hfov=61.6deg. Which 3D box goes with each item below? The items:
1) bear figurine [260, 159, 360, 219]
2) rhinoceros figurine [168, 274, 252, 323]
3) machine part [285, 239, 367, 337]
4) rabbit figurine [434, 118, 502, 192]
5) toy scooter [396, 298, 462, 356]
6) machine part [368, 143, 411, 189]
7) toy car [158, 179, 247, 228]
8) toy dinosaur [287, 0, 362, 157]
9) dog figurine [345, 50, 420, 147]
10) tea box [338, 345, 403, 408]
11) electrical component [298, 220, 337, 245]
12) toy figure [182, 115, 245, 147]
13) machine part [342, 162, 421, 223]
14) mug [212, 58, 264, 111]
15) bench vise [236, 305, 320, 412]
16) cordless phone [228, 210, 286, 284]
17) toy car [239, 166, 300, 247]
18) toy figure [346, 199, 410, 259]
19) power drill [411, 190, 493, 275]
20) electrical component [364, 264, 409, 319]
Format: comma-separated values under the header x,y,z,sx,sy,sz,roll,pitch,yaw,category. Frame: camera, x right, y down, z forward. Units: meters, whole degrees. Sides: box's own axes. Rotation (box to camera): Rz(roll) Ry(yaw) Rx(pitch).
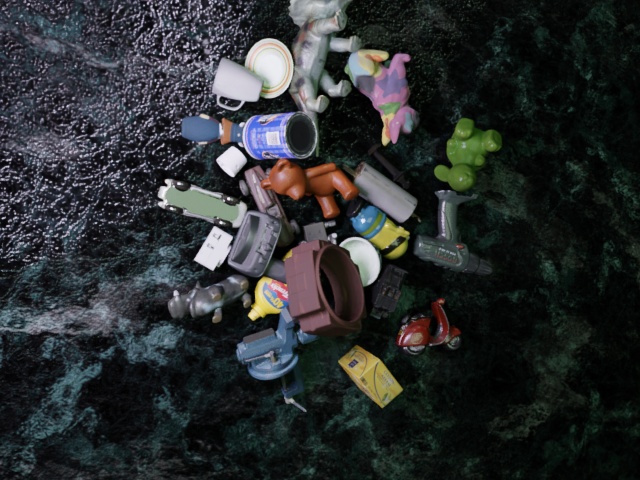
x,y,z,sx,sy,sz,roll,pitch,yaw,category
-0.026,-0.122,1.233,0.196,0.120,0.132,-10,64,-48,bear figurine
-0.245,0.127,1.212,0.190,0.112,0.073,-20,124,-27,rhinoceros figurine
0.018,0.109,1.206,0.201,0.087,0.201,22,54,-53,machine part
0.353,-0.193,1.346,0.121,0.159,0.170,26,65,-12,rabbit figurine
0.276,0.218,1.367,0.184,0.075,0.135,-4,92,-18,toy scooter
0.177,-0.184,1.345,0.139,0.084,0.039,47,113,1,machine part
-0.268,-0.082,1.231,0.202,0.056,0.073,16,92,-13,toy car
-0.019,-0.416,1.261,0.131,0.192,0.404,9,104,-49,toy dinosaur
0.153,-0.343,1.319,0.191,0.108,0.219,0,93,-16,dog figurine
0.117,0.319,1.275,0.068,0.170,0.098,-38,101,-10,tea box
-0.004,-0.004,1.306,0.102,0.045,0.078,-7,93,-15,electrical component
-0.238,-0.253,1.237,0.154,0.064,0.058,2,52,-20,toy figure
0.155,-0.117,1.332,0.243,0.079,0.079,32,82,-13,machine part
-0.189,-0.349,1.238,0.107,0.081,0.109,16,114,-8,mug
-0.074,0.275,1.256,0.224,0.129,0.240,-22,116,-23,bench vise
-0.104,0.024,1.223,0.184,0.089,0.146,22,84,-13,cordless phone
-0.119,-0.078,1.273,0.089,0.053,0.202,-24,97,-11,toy car
0.141,-0.025,1.328,0.180,0.082,0.089,34,100,-20,toy figure
0.356,-0.021,1.392,0.232,0.086,0.207,8,96,-12,power drill
0.152,0.125,1.312,0.058,0.115,0.134,24,82,-12,electrical component
